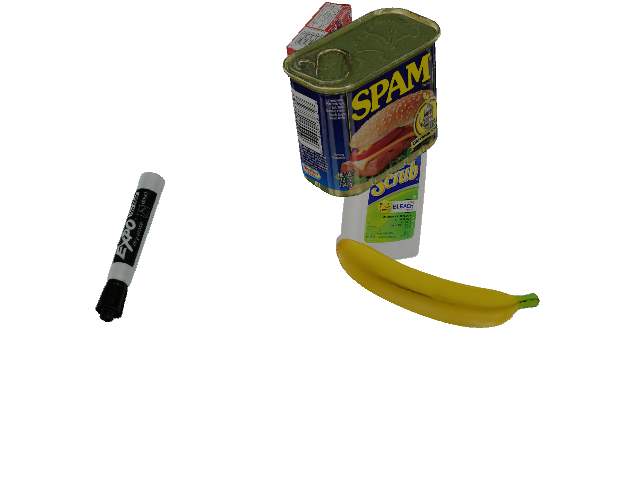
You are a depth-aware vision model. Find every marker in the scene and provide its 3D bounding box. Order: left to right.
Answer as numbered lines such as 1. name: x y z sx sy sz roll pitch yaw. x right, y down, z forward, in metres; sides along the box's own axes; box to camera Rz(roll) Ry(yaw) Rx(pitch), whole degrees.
1. marker: -0.137 0.004 0.770 0.020 0.121 0.020 10 -31 6

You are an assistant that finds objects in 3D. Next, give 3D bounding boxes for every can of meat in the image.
1. can of meat: 0.030 -0.088 0.681 0.102 0.084 0.058 -33 46 -29

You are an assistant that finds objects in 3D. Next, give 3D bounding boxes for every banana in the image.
1. banana: 0.088 0.040 0.940 0.198 0.037 0.069 18 16 26

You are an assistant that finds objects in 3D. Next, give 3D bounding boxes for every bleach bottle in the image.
1. bleach bottle: 0.076 -0.104 1.261 0.102 0.251 0.068 -4 19 -19

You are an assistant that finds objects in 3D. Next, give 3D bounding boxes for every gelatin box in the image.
1. gelatin box: 0.003 -0.171 1.003 0.030 0.073 0.089 14 45 22
